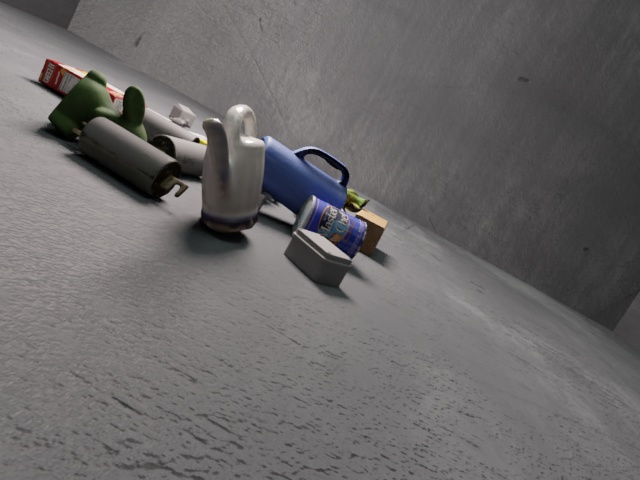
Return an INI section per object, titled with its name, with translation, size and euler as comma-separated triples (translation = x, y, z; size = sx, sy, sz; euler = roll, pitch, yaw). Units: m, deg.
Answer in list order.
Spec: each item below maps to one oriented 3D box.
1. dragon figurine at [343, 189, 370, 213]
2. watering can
[dragon figurine]
translation = 0.024, -0.151, 1.627
size = 0.243, 0.121, 0.411
euler = 37, 7, 3
[watering can]
translation = -0.155, -0.116, 0.870
size = 0.104, 0.222, 0.351
euler = 8, 14, 1
